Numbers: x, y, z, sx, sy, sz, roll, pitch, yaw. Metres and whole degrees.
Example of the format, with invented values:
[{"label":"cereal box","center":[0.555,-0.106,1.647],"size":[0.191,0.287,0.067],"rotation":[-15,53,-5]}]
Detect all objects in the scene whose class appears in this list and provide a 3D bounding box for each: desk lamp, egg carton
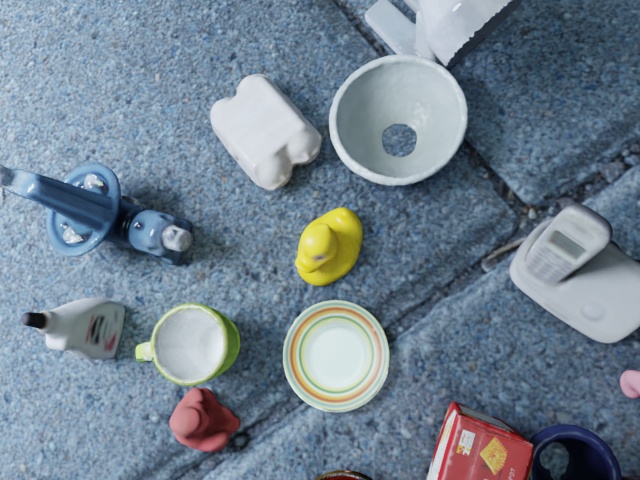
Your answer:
[{"label":"desk lamp","center":[0.135,-0.279,0.666],"size":[0.118,0.214,0.203],"rotation":[-40,74,0]},{"label":"egg carton","center":[-0.073,-0.142,0.750],"size":[0.107,0.069,0.150],"rotation":[-41,74,0]}]

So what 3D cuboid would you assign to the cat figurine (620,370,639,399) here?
[{"label":"cat figurine","center":[0.373,0.181,0.570],"size":[0.067,0.118,0.127],"rotation":[-29,74,4]}]

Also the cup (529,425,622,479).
[{"label":"cup","center":[0.246,0.248,0.591],"size":[0.091,0.095,0.118],"rotation":[19,82,14]}]

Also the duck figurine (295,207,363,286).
[{"label":"duck figurine","center":[0.006,0.002,0.695],"size":[0.077,0.086,0.104],"rotation":[34,86,16]}]

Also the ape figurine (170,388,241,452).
[{"label":"ape figurine","center":[-0.145,0.214,0.674],"size":[0.076,0.092,0.078],"rotation":[-13,76,8]}]

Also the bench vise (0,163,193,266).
[{"label":"bench vise","center":[-0.261,-0.043,0.685],"size":[0.207,0.220,0.121],"rotation":[-2,77,10]}]

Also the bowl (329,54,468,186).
[{"label":"bowl","center":[0.098,-0.139,0.715],"size":[0.167,0.075,0.167],"rotation":[-2,77,10]}]

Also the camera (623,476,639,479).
[{"label":"camera","center":[0.300,0.314,0.563],"size":[0.136,0.101,0.143],"rotation":[-2,77,10]}]

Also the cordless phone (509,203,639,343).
[{"label":"cordless phone","center":[0.280,0.031,0.585],"size":[0.147,0.185,0.094],"rotation":[35,86,16]}]

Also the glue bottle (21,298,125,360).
[{"label":"glue bottle","center":[-0.295,0.103,0.684],"size":[0.037,0.173,0.078],"rotation":[4,78,12]}]
